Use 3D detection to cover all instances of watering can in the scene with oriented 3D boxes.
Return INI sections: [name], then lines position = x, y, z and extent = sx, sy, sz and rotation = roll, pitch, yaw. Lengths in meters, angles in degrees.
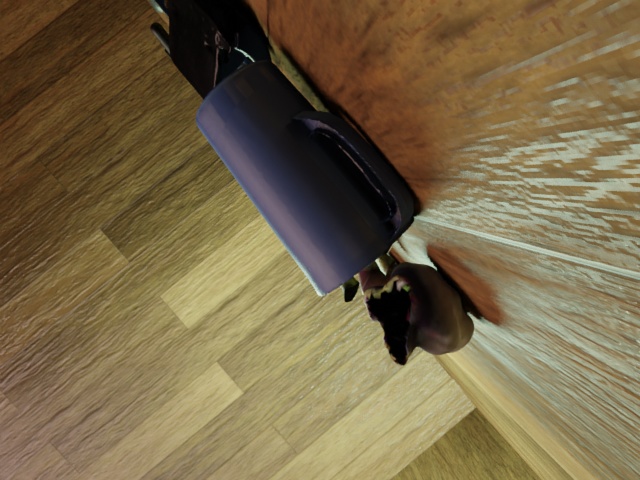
[watering can]
position = 0.130, 0.093, 1.127
extent = 0.352, 0.104, 0.221
rotation = 50, 178, 23

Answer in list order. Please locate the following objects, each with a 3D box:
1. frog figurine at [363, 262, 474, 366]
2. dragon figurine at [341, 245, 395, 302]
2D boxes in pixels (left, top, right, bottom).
[frog figurine]
position = 0.153, 0.093, 0.693
extent = 0.159, 0.121, 0.139
rotation = 4, -158, -37
[dragon figurine]
position = 0.003, -0.042, 0.836
extent = 0.246, 0.123, 0.401
rotation = 44, 163, 31
